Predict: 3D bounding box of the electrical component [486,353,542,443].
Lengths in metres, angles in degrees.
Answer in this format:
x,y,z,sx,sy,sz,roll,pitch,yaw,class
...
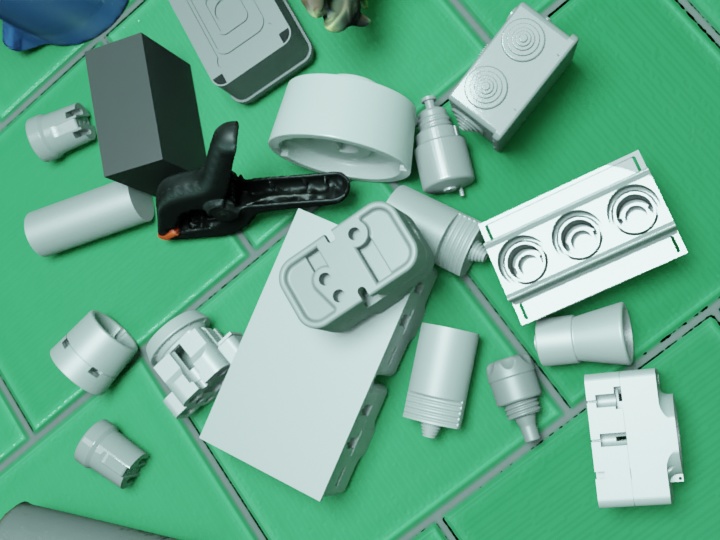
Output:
x,y,z,sx,sy,sz,roll,pitch,yaw,class
0.115,0.093,0.771,0.035,0.035,0.061,-20,80,15,electrical component

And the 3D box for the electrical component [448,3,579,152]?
x,y,z,sx,sy,sz,roll,pitch,yaw,class
0.108,-0.137,0.770,0.048,0.100,0.099,39,96,6,electrical component

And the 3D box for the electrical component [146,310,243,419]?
x,y,z,sx,sy,sz,roll,pitch,yaw,class
-0.130,0.069,0.843,0.078,0.058,0.057,-43,75,9,electrical component

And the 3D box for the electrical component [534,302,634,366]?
x,y,z,sx,sy,sz,roll,pitch,yaw,class
0.157,0.048,0.760,0.065,0.044,0.044,-8,80,22,electrical component

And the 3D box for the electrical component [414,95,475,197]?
x,y,z,sx,sy,sz,roll,pitch,yaw,class
0.060,-0.093,0.810,0.040,0.040,0.078,-16,78,16,electrical component

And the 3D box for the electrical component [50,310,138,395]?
x,y,z,sx,sy,sz,roll,pitch,yaw,class
-0.214,0.066,0.873,0.055,0.055,0.047,44,93,18,electrical component

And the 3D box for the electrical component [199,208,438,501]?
x,y,z,sx,sy,sz,roll,pitch,yaw,class
-0.028,0.063,0.808,0.105,0.060,0.186,24,91,19,electrical component

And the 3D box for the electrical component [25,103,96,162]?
x,y,z,sx,sy,sz,roll,pitch,yaw,class
-0.255,-0.118,0.918,0.046,0.040,0.040,-20,77,10,electrical component

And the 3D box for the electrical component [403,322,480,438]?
x,y,z,sx,sy,sz,roll,pitch,yaw,class
0.058,0.082,0.786,0.043,0.043,0.081,11,86,19,electrical component

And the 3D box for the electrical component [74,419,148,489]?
x,y,z,sx,sy,sz,roll,pitch,yaw,class
-0.199,0.149,0.865,0.046,0.040,0.040,32,94,13,electrical component

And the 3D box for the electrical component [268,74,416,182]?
x,y,z,sx,sy,sz,roll,pitch,yaw,class
-0.009,-0.111,0.803,0.108,0.108,0.060,8,80,19,electrical component

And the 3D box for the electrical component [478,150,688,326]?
x,y,z,sx,sy,sz,roll,pitch,yaw,class
0.157,-0.020,0.757,0.121,0.063,0.078,-25,76,14,electrical component

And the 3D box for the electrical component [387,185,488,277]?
x,y,z,sx,sy,sz,roll,pitch,yaw,class
0.058,-0.027,0.800,0.081,0.043,0.043,27,92,19,electrical component

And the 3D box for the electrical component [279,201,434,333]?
x,y,z,sx,sy,sz,roll,pitch,yaw,class
0.000,0.000,0.742,0.095,0.059,0.053,-34,74,11,electrical component

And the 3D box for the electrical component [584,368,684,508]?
x,y,z,sx,sy,sz,roll,pitch,yaw,class
0.189,0.114,0.735,0.056,0.050,0.089,-7,81,17,electrical component

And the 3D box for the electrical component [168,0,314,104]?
x,y,z,sx,sy,sz,roll,pitch,yaw,class
-0.097,-0.200,0.866,0.078,0.057,0.113,-32,74,12,electrical component
